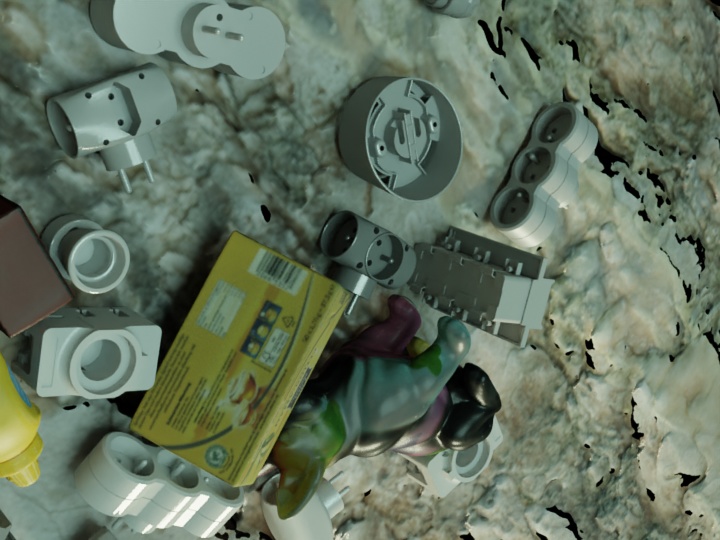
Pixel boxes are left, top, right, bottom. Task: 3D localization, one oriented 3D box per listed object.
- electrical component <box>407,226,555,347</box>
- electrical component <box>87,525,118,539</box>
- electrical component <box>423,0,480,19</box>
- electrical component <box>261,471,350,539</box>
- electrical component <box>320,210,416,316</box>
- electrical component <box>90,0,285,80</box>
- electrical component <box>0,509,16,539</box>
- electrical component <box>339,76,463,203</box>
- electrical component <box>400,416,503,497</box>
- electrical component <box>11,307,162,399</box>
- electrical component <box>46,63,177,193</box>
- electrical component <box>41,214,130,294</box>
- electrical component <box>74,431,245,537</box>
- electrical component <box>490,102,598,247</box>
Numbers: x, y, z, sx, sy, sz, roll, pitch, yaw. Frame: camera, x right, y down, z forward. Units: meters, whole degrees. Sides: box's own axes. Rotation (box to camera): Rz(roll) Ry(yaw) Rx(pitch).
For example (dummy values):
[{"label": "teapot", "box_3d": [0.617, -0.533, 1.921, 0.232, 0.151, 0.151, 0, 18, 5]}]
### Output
[{"label": "electrical component", "box_3d": [0.102, 0.011, 0.949, 0.063, 0.121, 0.078, 7, 100, -38]}, {"label": "electrical component", "box_3d": [-0.198, 0.238, 0.823, 0.057, 0.058, 0.078, -40, 149, -17]}, {"label": "electrical component", "box_3d": [0.069, -0.231, 0.897, 0.061, 0.035, 0.035, 3, 103, -37]}, {"label": "electrical component", "box_3d": [-0.041, 0.209, 0.953, 0.079, 0.043, 0.077, -35, 124, -26]}, {"label": "electrical component", "box_3d": [0.000, 0.000, 0.913, 0.077, 0.044, 0.079, 28, 86, -42]}, {"label": "electrical component", "box_3d": [-0.109, -0.166, 0.746, 0.138, 0.074, 0.052, 6, 101, -40]}, {"label": "electrical component", "box_3d": [-0.284, 0.191, 0.749, 0.081, 0.042, 0.063, 29, 87, -41]}, {"label": "electrical component", "box_3d": [0.034, -0.110, 0.889, 0.099, 0.064, 0.099, -15, 115, -36]}, {"label": "electrical component", "box_3d": [0.090, 0.168, 1.038, 0.089, 0.056, 0.050, -39, 126, -23]}, {"label": "electrical component", "box_3d": [-0.193, 0.058, 0.767, 0.089, 0.056, 0.050, 1, 105, -40]}, {"label": "electrical component", "box_3d": [-0.164, -0.093, 0.742, 0.077, 0.043, 0.079, -28, 111, -30]}, {"label": "electrical component", "box_3d": [-0.192, -0.012, 0.744, 0.045, 0.055, 0.045, -14, 114, -35]}, {"label": "electrical component", "box_3d": [-0.164, 0.179, 0.838, 0.138, 0.052, 0.073, 27, 112, -41]}, {"label": "electrical component", "box_3d": [0.185, -0.084, 1.031, 0.074, 0.052, 0.138, 32, 84, -42]}]
